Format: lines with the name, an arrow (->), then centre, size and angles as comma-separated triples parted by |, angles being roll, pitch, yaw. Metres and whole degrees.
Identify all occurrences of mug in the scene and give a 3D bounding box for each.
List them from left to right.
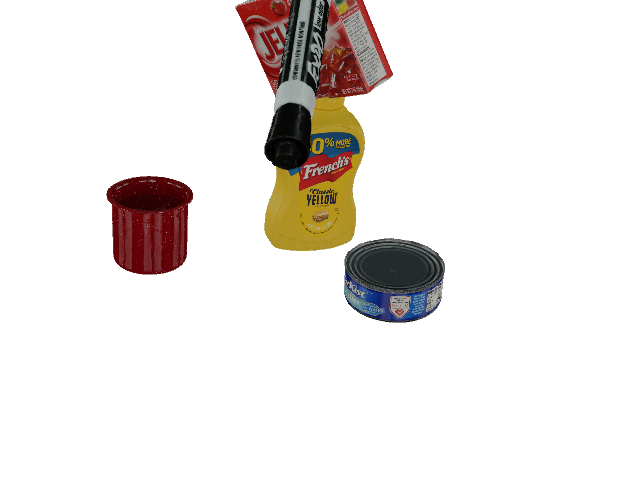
mug -> -0.194, -0.020, 1.180 | 0.093, 0.081, 0.117 | -15, 33, -32

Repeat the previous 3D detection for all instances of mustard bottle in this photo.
mustard bottle -> -0.003, -0.084, 1.104 | 0.096, 0.192, 0.058 | -4, 30, -19

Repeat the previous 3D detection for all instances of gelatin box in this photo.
gelatin box -> -0.006, -0.126, 0.672 | 0.089, 0.073, 0.030 | 0, 31, 49

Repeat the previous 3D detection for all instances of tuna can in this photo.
tuna can -> 0.062, 0.034, 0.913 | 0.086, 0.034, 0.086 | 1, 30, -1

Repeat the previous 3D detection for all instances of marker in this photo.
marker -> -0.009, -0.076, 0.470 | 0.020, 0.121, 0.020 | 4, -42, 3
